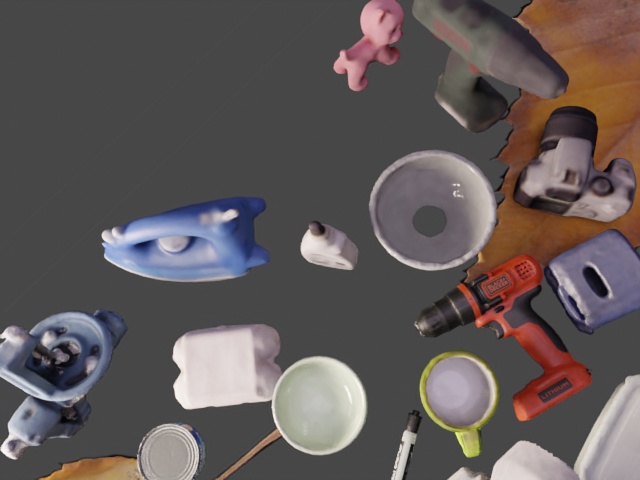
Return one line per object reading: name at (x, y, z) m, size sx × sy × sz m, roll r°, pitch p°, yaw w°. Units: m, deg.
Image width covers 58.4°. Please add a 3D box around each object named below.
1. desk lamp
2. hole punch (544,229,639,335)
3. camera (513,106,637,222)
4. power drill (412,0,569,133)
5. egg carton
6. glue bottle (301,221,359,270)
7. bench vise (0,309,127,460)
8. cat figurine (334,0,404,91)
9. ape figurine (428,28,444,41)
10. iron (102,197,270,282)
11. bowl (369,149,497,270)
desk lamp at (0.191, 0.319, 0.626) m, size 0.203 × 0.214 × 0.118 m, roll -39°, pitch 75°, yaw -3°
hole punch at (0.355, 0.055, 0.731) m, size 0.101 × 0.091 × 0.108 m, roll -28°, pitch 75°, yaw 1°
camera at (0.347, -0.107, 0.765) m, size 0.143 × 0.101 × 0.137 m, roll 13°, pitch 79°, yaw 11°
power drill at (0.214, -0.228, 0.756) m, size 0.075 × 0.208 × 0.229 m, roll -42°, pitch 75°, yaw -3°
egg carton at (-0.125, 0.170, 0.779) m, size 0.150 × 0.069 × 0.107 m, roll -8°, pitch 76°, yaw 6°
glue bottle at (0.007, 0.003, 0.747) m, size 0.078 × 0.173 × 0.037 m, roll 12°, pitch 79°, yaw 11°
bench vise at (-0.343, 0.182, 0.727) m, size 0.121 × 0.220 × 0.207 m, roll 8°, pitch 78°, yaw 10°
cat figurine at (0.076, -0.299, 0.838) m, size 0.128 × 0.118 × 0.067 m, roll -43°, pitch 75°, yaw -3°
ape figurine at (0.191, -0.345, 0.847) m, size 0.077 × 0.092 × 0.076 m, roll -4°, pitch 76°, yaw 7°
iron at (-0.206, -0.006, 0.794) m, size 0.258 × 0.141 × 0.118 m, roll -8°, pitch 76°, yaw 6°
bowl at (0.153, -0.034, 0.787) m, size 0.167 × 0.075 × 0.167 m, roll -2°, pitch 77°, yaw 7°
